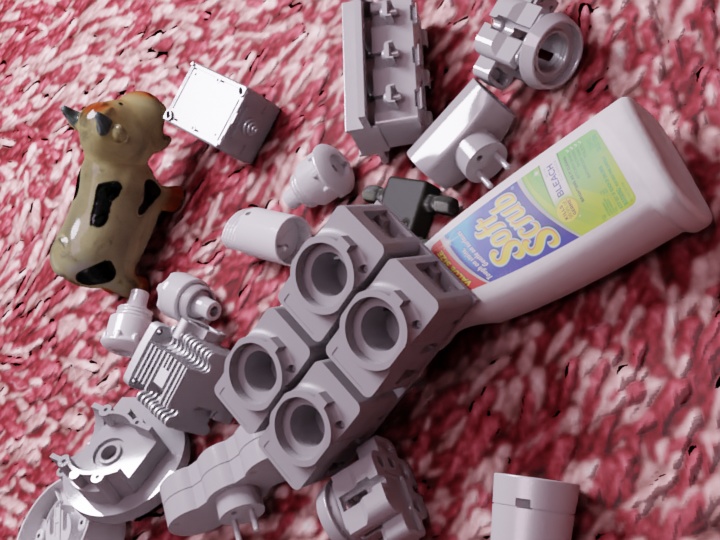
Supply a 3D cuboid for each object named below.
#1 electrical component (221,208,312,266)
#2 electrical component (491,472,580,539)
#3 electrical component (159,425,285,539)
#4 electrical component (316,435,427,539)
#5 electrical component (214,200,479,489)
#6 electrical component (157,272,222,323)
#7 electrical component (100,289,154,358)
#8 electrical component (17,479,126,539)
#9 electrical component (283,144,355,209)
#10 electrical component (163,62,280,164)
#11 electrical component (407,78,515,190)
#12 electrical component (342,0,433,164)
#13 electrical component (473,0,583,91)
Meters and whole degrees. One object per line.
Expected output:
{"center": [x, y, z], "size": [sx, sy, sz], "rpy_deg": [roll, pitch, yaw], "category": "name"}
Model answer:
{"center": [-0.085, -0.032, 0.932], "size": [0.081, 0.043, 0.043], "rpy_deg": [14, 82, 42], "category": "electrical component"}
{"center": [0.111, 0.158, 0.692], "size": [0.055, 0.055, 0.047], "rpy_deg": [0, 77, 39], "category": "electrical component"}
{"center": [-0.097, 0.178, 0.854], "size": [0.138, 0.052, 0.073], "rpy_deg": [-36, 54, 22], "category": "electrical component"}
{"center": [0.007, 0.167, 0.771], "size": [0.057, 0.058, 0.078], "rpy_deg": [-36, 54, 20], "category": "electrical component"}
{"center": [-0.018, 0.055, 0.770], "size": [0.105, 0.060, 0.186], "rpy_deg": [46, 117, 22], "category": "electrical component"}
{"center": [-0.150, 0.028, 0.961], "size": [0.062, 0.043, 0.043], "rpy_deg": [20, 86, 40], "category": "electrical component"}
{"center": [-0.213, 0.049, 1.005], "size": [0.048, 0.048, 0.062], "rpy_deg": [-7, 62, 37], "category": "electrical component"}
{"center": [-0.258, 0.233, 0.955], "size": [0.099, 0.064, 0.099], "rpy_deg": [-15, 64, 34], "category": "electrical component"}
{"center": [-0.039, -0.074, 0.911], "size": [0.062, 0.048, 0.048], "rpy_deg": [-33, 55, 34], "category": "electrical component"}
{"center": [-0.122, -0.141, 0.997], "size": [0.096, 0.061, 0.061], "rpy_deg": [30, 93, 35], "category": "electrical component"}
{"center": [0.086, -0.093, 0.816], "size": [0.077, 0.044, 0.079], "rpy_deg": [-47, 50, 15], "category": "electrical component"}
{"center": [0.022, -0.161, 0.880], "size": [0.063, 0.078, 0.121], "rpy_deg": [-7, 67, 14], "category": "electrical component"}
{"center": [0.128, -0.168, 0.803], "size": [0.057, 0.058, 0.078], "rpy_deg": [36, 97, 44], "category": "electrical component"}
